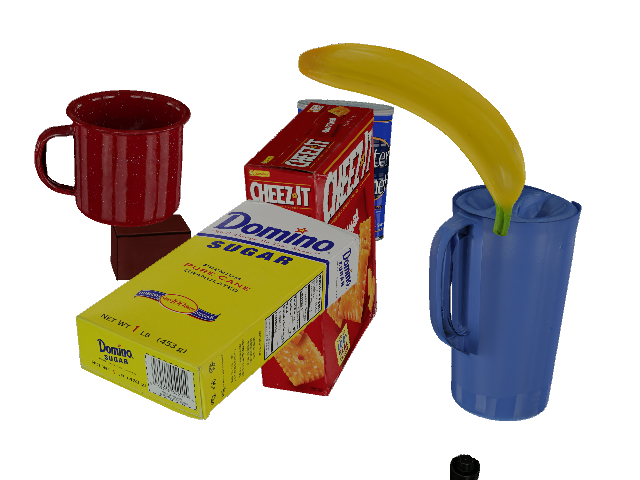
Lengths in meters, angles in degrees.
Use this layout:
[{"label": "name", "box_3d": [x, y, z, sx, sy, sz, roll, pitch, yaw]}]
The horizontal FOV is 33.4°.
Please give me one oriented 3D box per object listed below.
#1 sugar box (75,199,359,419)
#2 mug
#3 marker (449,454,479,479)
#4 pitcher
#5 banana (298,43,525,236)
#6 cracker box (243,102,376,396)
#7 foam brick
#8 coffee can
[{"label": "sugar box", "box_3d": [-0.058, 0.035, 0.668, 0.093, 0.048, 0.176, 19, 38, 25]}, {"label": "mug", "box_3d": [-0.159, -0.062, 0.818, 0.117, 0.081, 0.093, -4, 28, -19]}, {"label": "marker", "box_3d": [0.089, 0.184, 0.696, 0.020, 0.121, 0.020, 1, 36, -1]}, {"label": "pitcher", "box_3d": [0.193, 0.069, 1.148, 0.149, 0.243, 0.145, 5, 20, 9]}, {"label": "banana", "box_3d": [0.077, -0.088, 0.757, 0.198, 0.070, 0.037, 40, 6, -1]}, {"label": "cracker box", "box_3d": [0.000, 0.004, 0.954, 0.072, 0.214, 0.164, 7, 28, 18]}, {"label": "foam brick", "box_3d": [-0.180, 0.006, 1.125, 0.078, 0.051, 0.053, -4, 23, -17]}, {"label": "coffee can", "box_3d": [0.022, -0.076, 1.139, 0.103, 0.140, 0.103, 4, 12, -1]}]
